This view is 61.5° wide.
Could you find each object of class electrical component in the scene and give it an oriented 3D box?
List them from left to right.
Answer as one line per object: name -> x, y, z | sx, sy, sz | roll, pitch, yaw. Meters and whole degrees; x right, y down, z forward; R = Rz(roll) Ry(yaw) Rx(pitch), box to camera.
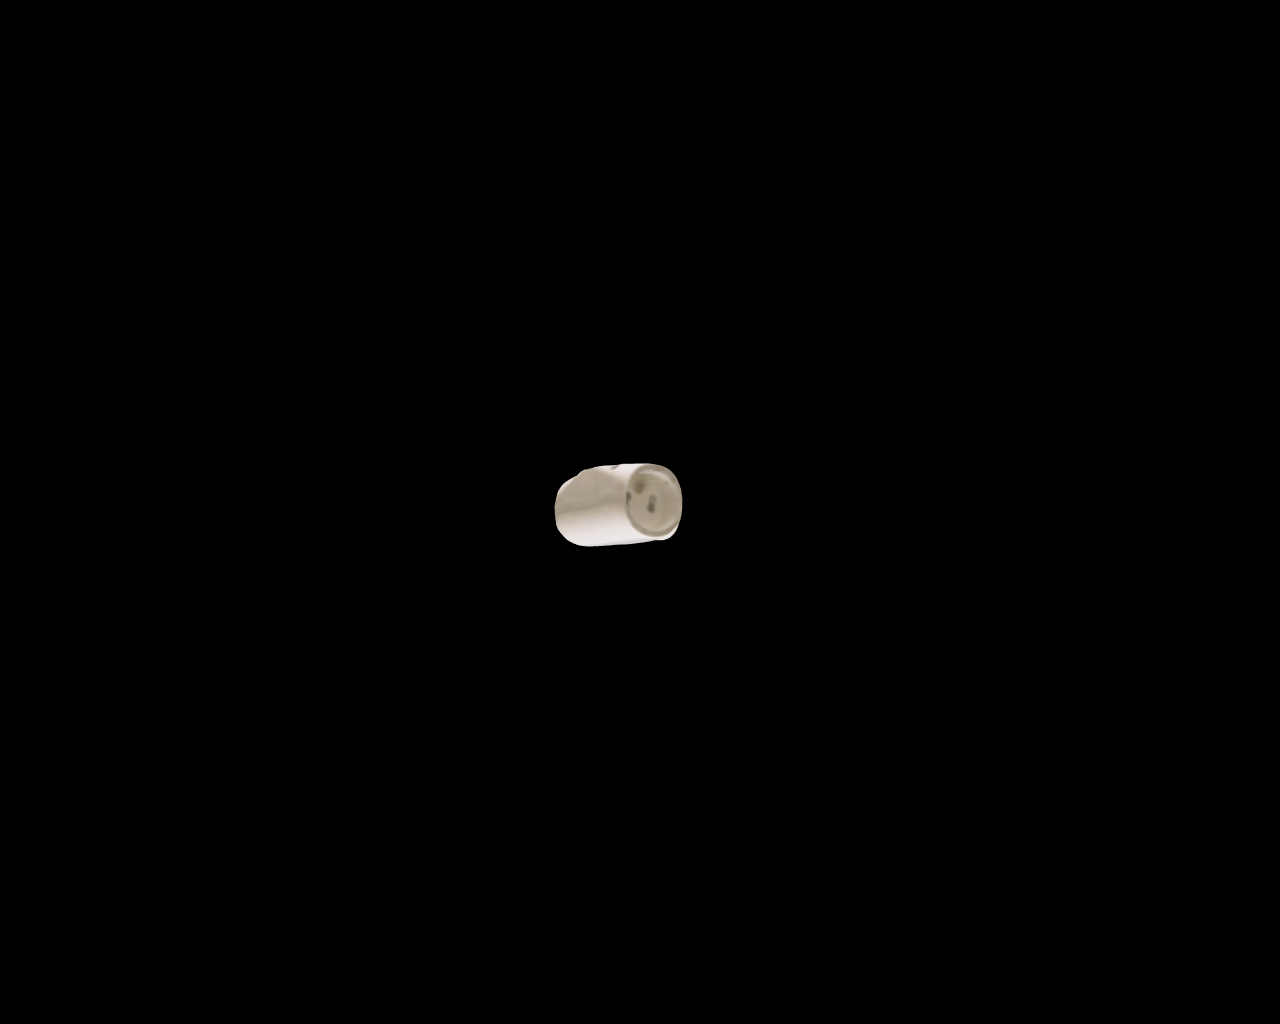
electrical component -> 0.001, -0.003, 0.650 | 0.079, 0.044, 0.077 | 5, -8, -35
